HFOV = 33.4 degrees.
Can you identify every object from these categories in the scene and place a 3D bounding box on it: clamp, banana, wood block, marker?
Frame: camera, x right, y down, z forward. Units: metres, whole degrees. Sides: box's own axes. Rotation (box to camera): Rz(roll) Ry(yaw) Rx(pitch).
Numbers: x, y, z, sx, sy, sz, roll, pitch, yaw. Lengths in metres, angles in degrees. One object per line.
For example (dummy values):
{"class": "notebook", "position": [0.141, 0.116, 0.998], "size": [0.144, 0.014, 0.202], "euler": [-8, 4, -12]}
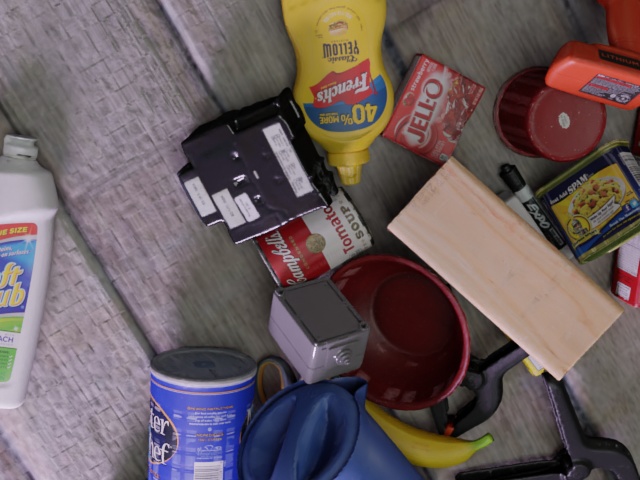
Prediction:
{"class": "clamp", "position": [0.258, 0.244, 1.137], "size": [0.209, 0.036, 0.165], "euler": [34, 110, -22]}
{"class": "banana", "position": [0.074, 0.186, 1.091], "size": [0.198, 0.037, 0.070], "euler": [23, 101, 0]}
{"class": "clamp", "position": [0.164, 0.131, 1.081], "size": [0.120, 0.039, 0.171], "euler": [14, 118, 13]}
{"class": "wood block", "position": [0.168, 0.024, 0.994], "size": [0.206, 0.091, 0.090], "euler": [42, 94, 3]}
{"class": "marker", "position": [0.221, -0.029, 1.087], "size": [0.020, 0.020, 0.121], "euler": [-38, 106, 0]}

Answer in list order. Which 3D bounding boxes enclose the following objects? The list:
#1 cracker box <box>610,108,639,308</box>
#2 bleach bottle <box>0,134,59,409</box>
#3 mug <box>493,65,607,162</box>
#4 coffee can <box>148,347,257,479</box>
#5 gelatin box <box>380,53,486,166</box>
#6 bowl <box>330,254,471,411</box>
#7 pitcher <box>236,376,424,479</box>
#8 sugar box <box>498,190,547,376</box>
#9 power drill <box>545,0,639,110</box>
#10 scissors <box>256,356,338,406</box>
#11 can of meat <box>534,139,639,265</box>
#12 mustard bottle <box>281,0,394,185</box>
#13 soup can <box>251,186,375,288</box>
{"class": "cracker box", "position": [0.396, -0.036, 1.088], "size": [0.164, 0.072, 0.214], "euler": [4, 101, -11]}
{"class": "bleach bottle", "position": [-0.304, 0.026, 0.992], "size": [0.102, 0.068, 0.251], "euler": [9, 98, -11]}
{"class": "mug", "position": [0.233, -0.130, 1.035], "size": [0.093, 0.081, 0.117], "euler": [38, 94, -15]}
{"class": "coffee can", "position": [-0.115, 0.185, 1.035], "size": [0.102, 0.103, 0.140], "euler": [1, 102, -10]}
{"class": "gelatin box", "position": [0.108, -0.126, 1.042], "size": [0.073, 0.030, 0.089], "euler": [25, 97, -13]}
{"class": "bowl", "position": [0.080, 0.082, 1.042], "size": [0.162, 0.055, 0.162], "euler": [10, 113, 26]}
{"class": "pitcher", "position": [0.031, 0.257, 1.026], "size": [0.149, 0.145, 0.242], "euler": [-23, 130, 21]}
{"class": "sugar box", "position": [0.205, 0.044, 1.087], "size": [0.093, 0.048, 0.176], "euler": [-36, 103, 4]}
{"class": "power drill", "position": [0.255, -0.225, 0.990], "size": [0.184, 0.057, 0.187], "euler": [14, 68, -11]}
{"class": "scissors", "position": [-0.004, 0.208, 1.080], "size": [0.096, 0.016, 0.202], "euler": [-19, 97, 20]}
{"class": "can of meat", "position": [0.275, -0.036, 1.042], "size": [0.102, 0.057, 0.084], "euler": [-37, 71, 31]}
{"class": "mustard bottle", "position": [0.020, -0.147, 1.008], "size": [0.096, 0.058, 0.191], "euler": [-7, 104, -4]}
{"class": "soup can", "position": [-0.007, 0.001, 1.031], "size": [0.102, 0.068, 0.068], "euler": [-30, 105, -3]}
